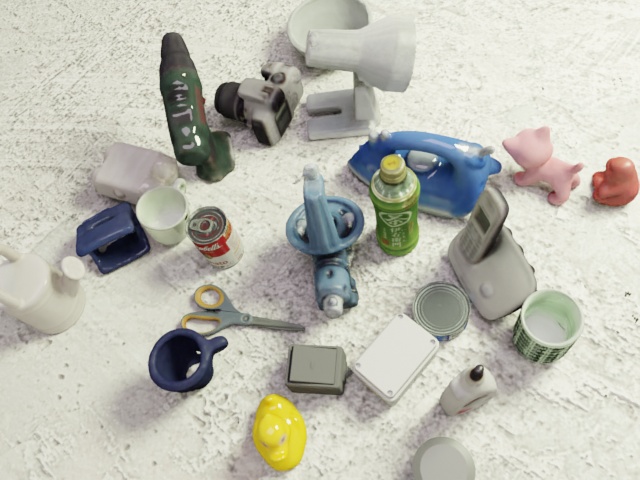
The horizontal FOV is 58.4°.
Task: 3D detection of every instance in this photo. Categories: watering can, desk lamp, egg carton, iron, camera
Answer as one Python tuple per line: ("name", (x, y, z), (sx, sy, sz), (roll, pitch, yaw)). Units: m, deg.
("watering can", (-0.453, 0.067, 0.893), (0.173, 0.194, 0.100), (-33, 63, -7))
("desk lamp", (0.061, -0.274, 0.966), (0.203, 0.214, 0.118), (-6, 63, 7))
("egg carton", (-0.333, -0.116, 1.034), (0.150, 0.069, 0.107), (14, 67, 16))
("iron", (0.157, -0.130, 0.920), (0.257, 0.142, 0.119), (14, 67, 16))
("camera", (-0.119, -0.267, 1.055), (0.136, 0.101, 0.143), (18, 68, 17))

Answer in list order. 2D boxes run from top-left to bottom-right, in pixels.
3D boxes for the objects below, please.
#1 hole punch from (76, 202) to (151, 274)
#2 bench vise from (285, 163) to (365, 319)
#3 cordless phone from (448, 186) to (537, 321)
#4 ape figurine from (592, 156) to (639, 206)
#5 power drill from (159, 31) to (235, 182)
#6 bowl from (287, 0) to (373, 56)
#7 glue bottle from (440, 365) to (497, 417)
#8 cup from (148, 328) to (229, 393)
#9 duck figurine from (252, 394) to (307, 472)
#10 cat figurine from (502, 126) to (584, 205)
("hole punch", (-0.362, -0.012, 0.976), (0.108, 0.091, 0.101), (-28, 63, -5))
("bench vise", (0.019, -0.002, 0.836), (0.121, 0.220, 0.207), (-24, 63, -3))
("cordless phone", (0.248, 0.019, 0.807), (0.094, 0.185, 0.147), (-25, 63, -3))
("ape figurine", (0.458, -0.097, 0.882), (0.078, 0.092, 0.076), (-41, 65, -11))
("power drill", (-0.214, -0.206, 0.980), (0.075, 0.209, 0.229), (-15, 63, 2))
("bowl", (0.022, -0.397, 1.111), (0.167, 0.075, 0.167), (-4, 64, 8))
("glue bottle", (0.195, 0.188, 0.740), (0.078, 0.173, 0.037), (-28, 63, -4))
("cup", (-0.182, 0.181, 0.849), (0.118, 0.095, 0.091), (-25, 63, -3))
("duck figurine", (-0.063, 0.263, 0.794), (0.077, 0.086, 0.104), (-16, 63, 1))
("cat figurine", (0.352, -0.128, 0.901), (0.127, 0.118, 0.067), (30, 72, 21))
